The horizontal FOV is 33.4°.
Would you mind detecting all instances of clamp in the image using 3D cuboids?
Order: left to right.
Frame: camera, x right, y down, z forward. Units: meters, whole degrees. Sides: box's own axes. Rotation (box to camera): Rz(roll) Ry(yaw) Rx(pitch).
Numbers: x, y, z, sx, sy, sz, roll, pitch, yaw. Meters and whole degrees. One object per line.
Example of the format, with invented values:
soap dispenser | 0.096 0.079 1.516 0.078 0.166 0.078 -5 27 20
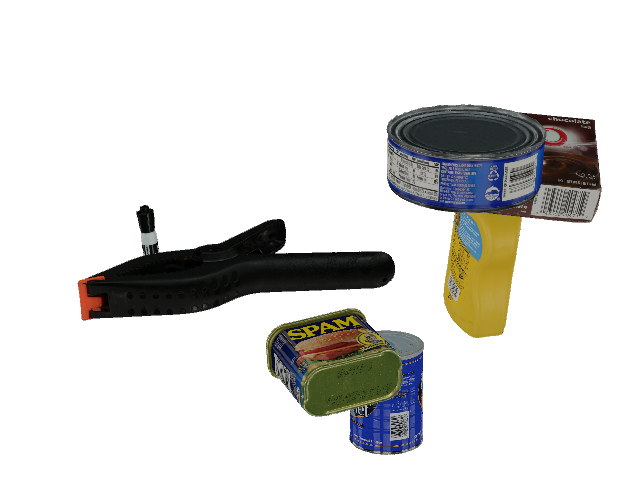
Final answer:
clamp | -0.064 0.023 0.751 0.209 0.036 0.165 -14 16 -36

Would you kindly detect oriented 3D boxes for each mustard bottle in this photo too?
mustard bottle | 0.161 -0.005 1.048 0.058 0.192 0.096 -4 35 -9

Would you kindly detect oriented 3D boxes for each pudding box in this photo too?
pudding box | 0.152 -0.059 0.809 0.113 0.039 0.090 8 43 4

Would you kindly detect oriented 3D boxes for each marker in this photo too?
marker | -0.185 0.019 1.172 0.020 0.121 0.020 -5 21 2

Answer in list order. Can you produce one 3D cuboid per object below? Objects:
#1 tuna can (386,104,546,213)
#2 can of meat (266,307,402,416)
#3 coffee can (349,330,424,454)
tuna can | 0.079 -0.046 0.583 0.086 0.034 0.086 0 24 0
can of meat | 0.013 0.110 0.962 0.102 0.057 0.084 -12 26 -20
coffee can | 0.090 0.205 1.454 0.103 0.140 0.103 -1 15 0
